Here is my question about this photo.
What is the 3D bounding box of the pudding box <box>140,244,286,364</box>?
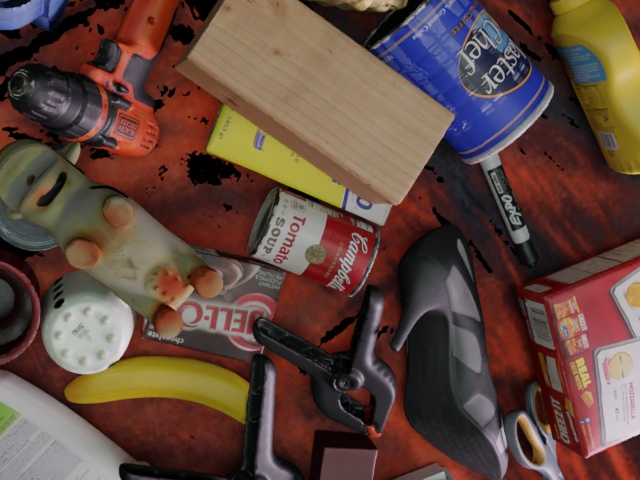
[{"bbox_3d":[-0.096,0.056,0.963,0.113,0.039,0.090,15,96,-12],"label":"pudding box"}]

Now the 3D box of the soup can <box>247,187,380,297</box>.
[{"bbox_3d":[-0.006,0.001,0.956,0.102,0.068,0.068,23,95,-12],"label":"soup can"}]

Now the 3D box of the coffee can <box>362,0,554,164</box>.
[{"bbox_3d":[0.120,-0.151,0.934,0.103,0.103,0.140,-45,104,0],"label":"coffee can"}]

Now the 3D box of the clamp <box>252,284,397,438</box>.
[{"bbox_3d":[0.012,0.117,0.971,0.120,0.039,0.171,-7,124,12],"label":"clamp"}]

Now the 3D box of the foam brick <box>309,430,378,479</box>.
[{"bbox_3d":[0.019,0.224,1.006,0.053,0.051,0.078,6,98,-10],"label":"foam brick"}]

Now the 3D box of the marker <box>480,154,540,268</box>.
[{"bbox_3d":[0.179,-0.028,1.008,0.020,0.020,0.121,-26,103,-5],"label":"marker"}]

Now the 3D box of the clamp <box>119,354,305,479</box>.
[{"bbox_3d":[-0.062,0.213,0.972,0.164,0.036,0.210,-44,122,-10],"label":"clamp"}]

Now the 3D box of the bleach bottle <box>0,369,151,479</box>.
[{"bbox_3d":[-0.269,0.165,0.941,0.250,0.068,0.102,44,89,-11],"label":"bleach bottle"}]

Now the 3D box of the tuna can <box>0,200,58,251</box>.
[{"bbox_3d":[-0.245,-0.034,0.925,0.086,0.034,0.086,-2,100,-10],"label":"tuna can"}]

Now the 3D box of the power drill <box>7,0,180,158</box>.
[{"bbox_3d":[-0.165,-0.166,0.855,0.057,0.184,0.187,21,90,19],"label":"power drill"}]

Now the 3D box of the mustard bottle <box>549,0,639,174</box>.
[{"bbox_3d":[0.256,-0.155,0.960,0.058,0.096,0.191,-30,103,-4],"label":"mustard bottle"}]

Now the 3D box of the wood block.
[{"bbox_3d":[-0.006,-0.121,0.878,0.206,0.091,0.090,34,85,-14],"label":"wood block"}]

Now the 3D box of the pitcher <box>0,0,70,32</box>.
[{"bbox_3d":[-0.304,-0.255,0.824,0.242,0.149,0.145,17,96,-9],"label":"pitcher"}]

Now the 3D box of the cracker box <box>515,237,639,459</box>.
[{"bbox_3d":[0.306,0.087,1.012,0.213,0.072,0.164,-20,103,-14],"label":"cracker box"}]

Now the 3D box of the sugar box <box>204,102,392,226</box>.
[{"bbox_3d":[-0.006,-0.088,0.952,0.176,0.048,0.093,22,94,-12],"label":"sugar box"}]

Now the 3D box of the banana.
[{"bbox_3d":[-0.129,0.140,0.973,0.197,0.037,0.069,17,95,-12],"label":"banana"}]

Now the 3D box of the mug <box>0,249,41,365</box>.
[{"bbox_3d":[-0.292,0.046,0.906,0.117,0.081,0.093,38,91,-14],"label":"mug"}]

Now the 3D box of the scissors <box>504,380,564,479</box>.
[{"bbox_3d":[0.233,0.216,1.054,0.201,0.016,0.096,50,49,-36],"label":"scissors"}]
